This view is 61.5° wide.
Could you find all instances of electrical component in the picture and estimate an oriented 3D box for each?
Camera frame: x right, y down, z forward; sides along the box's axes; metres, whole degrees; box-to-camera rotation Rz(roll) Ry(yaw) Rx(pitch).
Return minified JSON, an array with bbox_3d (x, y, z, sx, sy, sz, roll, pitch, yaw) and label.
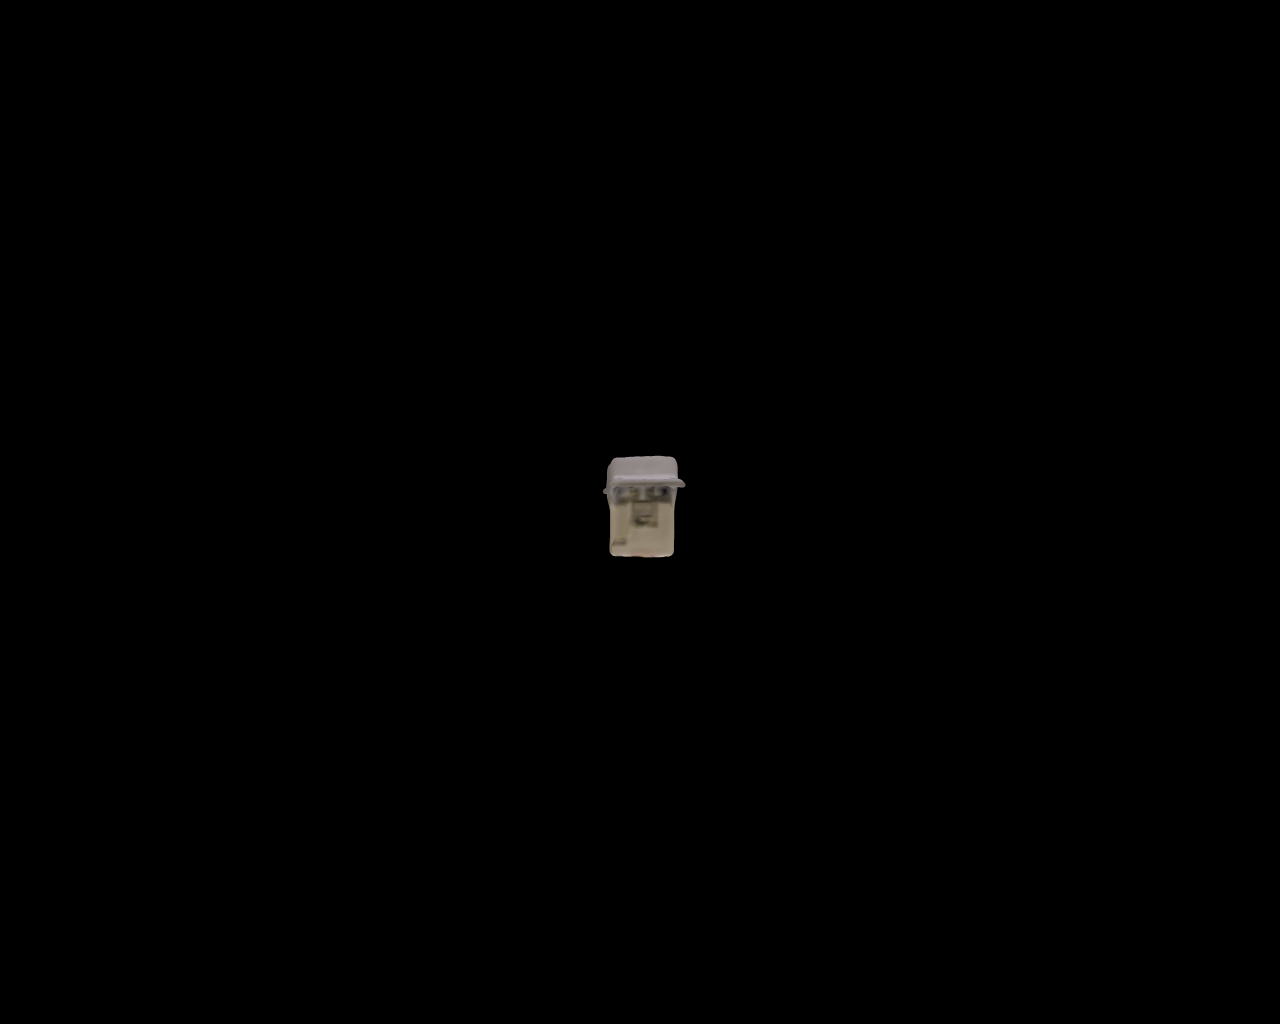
[{"bbox_3d":[0.001,-0.003,0.650,0.042,0.063,0.081,0,-2,-4],"label":"electrical component"}]
